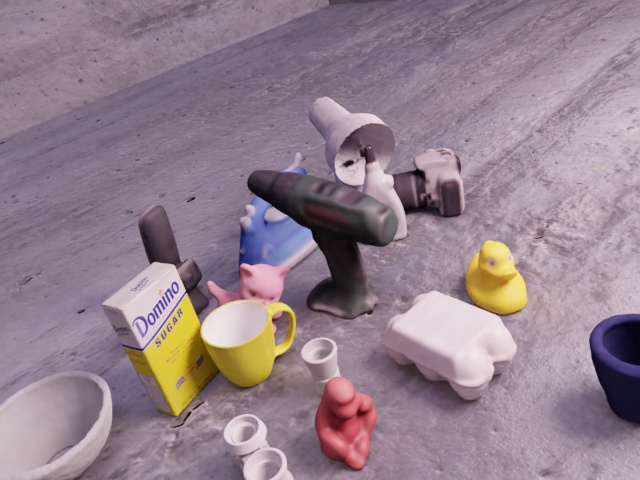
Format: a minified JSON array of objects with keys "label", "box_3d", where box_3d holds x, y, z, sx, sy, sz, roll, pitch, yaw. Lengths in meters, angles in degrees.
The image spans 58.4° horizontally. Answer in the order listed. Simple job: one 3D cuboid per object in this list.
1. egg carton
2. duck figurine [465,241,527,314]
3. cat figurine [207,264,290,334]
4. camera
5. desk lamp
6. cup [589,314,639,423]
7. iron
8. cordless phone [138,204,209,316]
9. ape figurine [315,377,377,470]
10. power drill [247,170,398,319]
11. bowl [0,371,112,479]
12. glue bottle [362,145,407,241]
[{"label":"egg carton","box_3d":[0.154,0.124,0.693,0.107,0.069,0.149,-35,36,-31]},{"label":"duck figurine","box_3d":[0.237,0.040,0.782,0.077,0.086,0.104,-18,31,-6]},{"label":"cat figurine","box_3d":[-0.103,0.077,0.827,0.127,0.118,0.067,-4,32,16]},{"label":"camera","box_3d":[0.183,-0.110,1.036,0.136,0.101,0.143,-10,31,7]},{"label":"desk lamp","box_3d":[0.048,-0.143,1.035,0.118,0.214,0.202,-24,32,-16]},{"label":"cup","box_3d":[0.333,0.134,0.578,0.117,0.095,0.091,-11,31,5]},{"label":"iron","box_3d":[-0.078,-0.038,0.983,0.118,0.142,0.259,6,36,30]},{"label":"cordless phone","box_3d":[-0.255,0.051,0.865,0.094,0.185,0.148,2,34,24]},{"label":"ape figurine","box_3d":[0.025,0.188,0.618,0.078,0.092,0.075,-29,34,-24]},{"label":"power drill","box_3d":[0.007,0.003,0.815,0.228,0.209,0.076,9,38,34]},{"label":"bowl","box_3d":[-0.321,0.242,0.687,0.167,0.075,0.167,-10,31,6]},{"label":"glue bottle","box_3d":[0.095,-0.076,0.944,0.078,0.173,0.037,-9,31,8]}]
